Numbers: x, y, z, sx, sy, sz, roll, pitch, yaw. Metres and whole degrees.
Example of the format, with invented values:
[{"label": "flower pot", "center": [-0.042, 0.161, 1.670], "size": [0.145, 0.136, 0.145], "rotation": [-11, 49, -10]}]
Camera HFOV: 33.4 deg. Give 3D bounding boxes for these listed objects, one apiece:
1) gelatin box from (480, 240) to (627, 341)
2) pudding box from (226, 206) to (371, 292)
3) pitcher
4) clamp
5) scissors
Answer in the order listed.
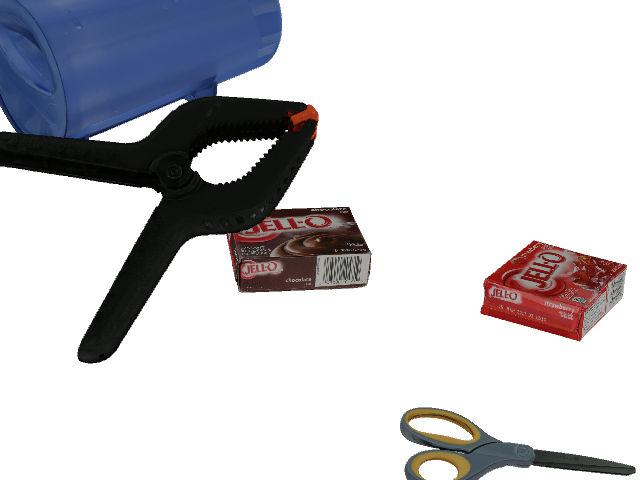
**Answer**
[{"label": "gelatin box", "center": [0.165, 0.033, 0.751], "size": [0.073, 0.030, 0.089], "rotation": [16, 27, 30]}, {"label": "pudding box", "center": [-0.021, 0.006, 0.915], "size": [0.113, 0.039, 0.090], "rotation": [0, 28, -12]}, {"label": "pitcher", "center": [-0.149, -0.162, 0.916], "size": [0.242, 0.149, 0.145], "rotation": [-25, 42, -35]}, {"label": "clamp", "center": [-0.091, -0.025, 0.669], "size": [0.209, 0.164, 0.036], "rotation": [-20, -19, -11]}, {"label": "scissors", "center": [0.159, 0.194, 0.904], "size": [0.202, 0.016, 0.096], "rotation": [17, 42, 15]}]
